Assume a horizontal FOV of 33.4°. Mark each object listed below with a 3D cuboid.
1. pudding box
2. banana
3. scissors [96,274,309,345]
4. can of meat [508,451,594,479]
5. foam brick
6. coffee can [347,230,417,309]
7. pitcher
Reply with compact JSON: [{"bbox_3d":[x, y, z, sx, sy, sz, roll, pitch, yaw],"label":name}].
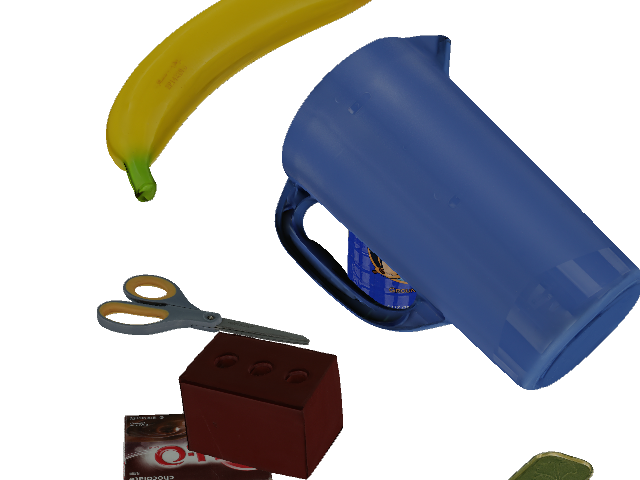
[{"bbox_3d":[-0.097,0.174,0.831,0.113,0.039,0.090,-2,25,-9],"label":"pudding box"},{"bbox_3d":[-0.048,-0.093,0.557,0.070,0.197,0.037,33,-27,20],"label":"banana"},{"bbox_3d":[-0.112,0.067,1.030,0.201,0.016,0.096,3,33,-4],"label":"scissors"},{"bbox_3d":[0.192,0.244,0.912,0.058,0.084,0.101,10,27,42],"label":"can of meat"},{"bbox_3d":[-0.033,0.092,0.604,0.078,0.051,0.053,9,29,20],"label":"foam brick"},{"bbox_3d":[0.077,-0.005,1.038,0.103,0.140,0.103,1,27,-1],"label":"coffee can"},{"bbox_3d":[0.088,-0.010,0.731,0.144,0.243,0.149,-28,-27,-33],"label":"pitcher"}]
